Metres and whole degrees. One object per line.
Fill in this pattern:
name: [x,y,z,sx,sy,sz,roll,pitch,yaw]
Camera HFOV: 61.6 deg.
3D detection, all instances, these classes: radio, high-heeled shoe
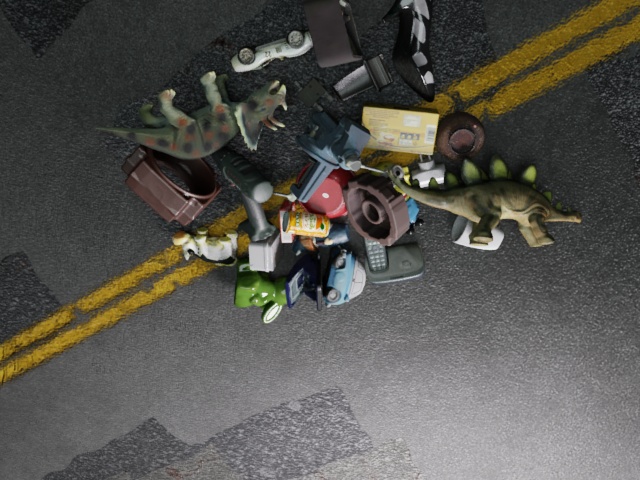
radio: [0.030,-0.421,1.083,0.073,0.230,0.131,-12,106,12]
high-heeled shoe: [0.224,-0.432,1.153,0.145,0.086,0.248,-43,123,-9]

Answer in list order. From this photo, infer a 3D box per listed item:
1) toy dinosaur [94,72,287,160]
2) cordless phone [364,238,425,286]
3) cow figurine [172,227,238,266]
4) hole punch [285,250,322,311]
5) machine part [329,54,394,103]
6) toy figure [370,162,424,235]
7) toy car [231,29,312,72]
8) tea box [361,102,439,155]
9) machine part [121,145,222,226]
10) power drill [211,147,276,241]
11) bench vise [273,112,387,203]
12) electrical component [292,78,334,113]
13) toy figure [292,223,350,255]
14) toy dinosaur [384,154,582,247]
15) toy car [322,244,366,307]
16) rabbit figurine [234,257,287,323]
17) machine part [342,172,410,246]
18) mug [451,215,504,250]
toy dinosaur: [-0.268,-0.252,1.201,0.405,0.131,0.192,-27,97,-6]
cordless phone: [0.178,0.013,1.335,0.147,0.089,0.184,-11,92,13]
cow figurine: [-0.300,0.021,1.407,0.167,0.068,0.098,4,120,8]
hole punch: [-0.037,0.105,1.348,0.092,0.116,0.142,0,135,5]
machine part: [0.090,-0.354,1.205,0.139,0.039,0.084,-21,114,15]
toy figure: [0.178,-0.100,1.277,0.089,0.082,0.180,-4,125,45]
toy car: [-0.099,-0.417,1.185,0.202,0.073,0.056,-13,107,14]
tea box: [0.177,-0.253,1.218,0.170,0.068,0.098,9,113,5]
machine part: [-0.343,-0.147,1.264,0.087,0.201,0.201,-39,102,24]
power drill: [-0.181,-0.113,1.296,0.086,0.232,0.207,-25,128,-27]
bench vise: [0.007,-0.172,1.203,0.128,0.224,0.240,14,119,-48]
electrical component: [-0.017,-0.340,1.234,0.094,0.021,0.063,43,112,-10]
toy figure: [-0.002,-0.003,1.353,0.155,0.064,0.057,-14,85,16]
toy dinosaur: [0.374,-0.085,1.202,0.472,0.105,0.198,4,79,-10]
toy car: [0.065,0.093,1.369,0.103,0.109,0.161,11,106,-10]
rabbit figurine: [-0.138,0.139,1.409,0.170,0.121,0.158,4,118,-10]
machine part: [0.130,-0.072,1.239,0.056,0.179,0.179,-35,110,-26]
mug: [0.385,-0.029,1.285,0.107,0.081,0.109,20,102,-10]
